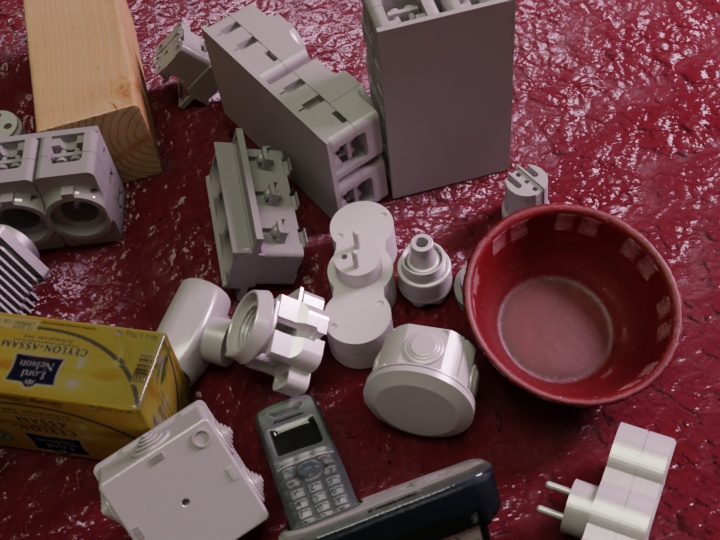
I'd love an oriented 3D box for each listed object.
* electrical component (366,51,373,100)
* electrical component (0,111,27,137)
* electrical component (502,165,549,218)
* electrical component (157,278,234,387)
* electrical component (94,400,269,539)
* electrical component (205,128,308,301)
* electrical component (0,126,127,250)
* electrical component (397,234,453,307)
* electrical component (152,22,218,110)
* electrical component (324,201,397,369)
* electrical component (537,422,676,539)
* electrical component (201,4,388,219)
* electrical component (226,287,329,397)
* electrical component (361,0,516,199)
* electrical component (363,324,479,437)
[{"bbox_3d":[0.057,-0.183,0.951,0.108,0.108,0.060,-12,47,-2],"label":"electrical component"},{"bbox_3d":[-0.321,-0.111,0.975,0.045,0.055,0.045,-4,53,5],"label":"electrical component"},{"bbox_3d":[0.137,-0.059,0.884,0.040,0.046,0.040,-4,53,5],"label":"electrical component"},{"bbox_3d":[-0.118,0.053,0.835,0.079,0.044,0.077,12,56,16],"label":"electrical component"},{"bbox_3d":[-0.120,0.151,0.728,0.100,0.099,0.048,-32,11,-9],"label":"electrical component"},{"bbox_3d":[-0.087,-0.046,0.891,0.063,0.078,0.121,1,51,-20],"label":"electrical component"},{"bbox_3d":[-0.285,-0.061,0.913,0.150,0.089,0.061,-7,53,2],"label":"electrical component"},{"bbox_3d":[0.050,-0.003,0.844,0.043,0.062,0.043,-4,53,5],"label":"electrical component"},{"bbox_3d":[-0.154,-0.194,1.002,0.081,0.064,0.042,-38,46,31],"label":"electrical component"},{"bbox_3d":[0.000,0.000,0.841,0.052,0.073,0.138,-2,54,6],"label":"electrical component"},{"bbox_3d":[0.156,0.162,0.715,0.074,0.052,0.138,16,57,18],"label":"electrical component"},{"bbox_3d":[-0.053,-0.138,0.930,0.060,0.105,0.186,-34,57,-17],"label":"electrical component"},{"bbox_3d":[-0.063,0.048,0.801,0.057,0.058,0.078,22,61,-24],"label":"electrical component"},{"bbox_3d":[0.064,-0.152,0.874,0.105,0.186,0.060,-15,53,-5],"label":"electrical component"},{"bbox_3d":[0.046,0.080,0.773,0.080,0.080,0.051,8,50,13],"label":"electrical component"}]
